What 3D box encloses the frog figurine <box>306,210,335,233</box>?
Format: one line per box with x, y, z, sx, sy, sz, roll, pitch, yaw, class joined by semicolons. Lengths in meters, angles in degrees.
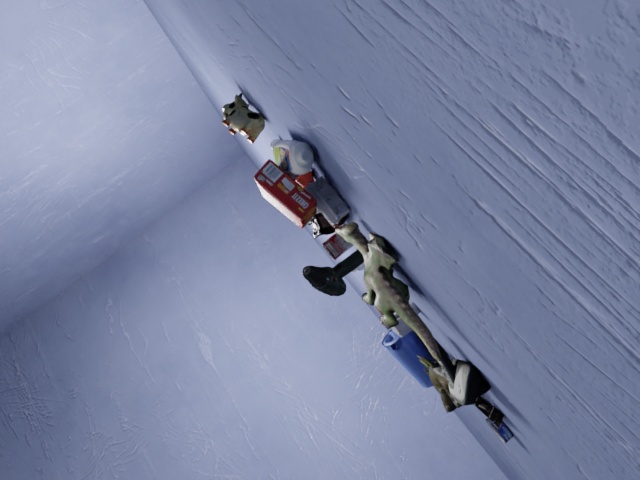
0.005;-0.087;1.722;0.160;0.125;0.134;10;145;24;frog figurine

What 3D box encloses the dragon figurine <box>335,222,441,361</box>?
0.166;0.096;1.280;0.417;0.123;0.237;48;166;41;dragon figurine

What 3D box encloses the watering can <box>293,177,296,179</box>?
-0.118;-0.197;1.920;0.354;0.104;0.220;49;174;38;watering can
